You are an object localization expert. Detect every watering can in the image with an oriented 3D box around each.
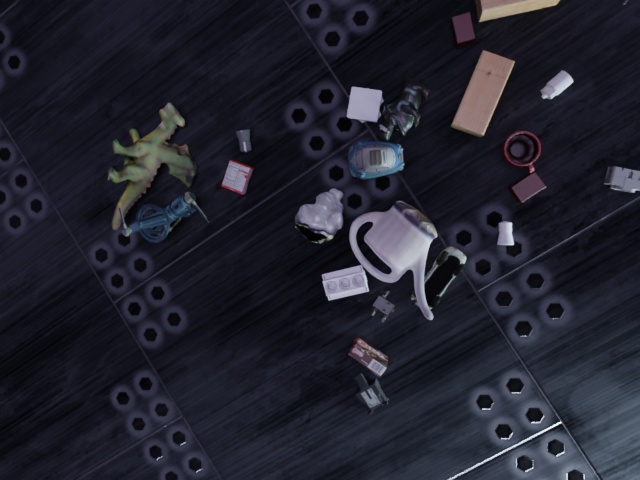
[{"bbox_3d":[0.242,0.036,1.446,0.351,0.104,0.223,44,100,17],"label":"watering can"}]

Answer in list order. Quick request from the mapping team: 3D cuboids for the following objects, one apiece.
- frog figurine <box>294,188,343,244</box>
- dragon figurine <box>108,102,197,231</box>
[{"bbox_3d":[0.005,-0.076,1.510,0.138,0.120,0.163,12,61,17],"label":"frog figurine"},{"bbox_3d":[-0.504,-0.218,1.583,0.243,0.123,0.408,8,96,2],"label":"dragon figurine"}]
